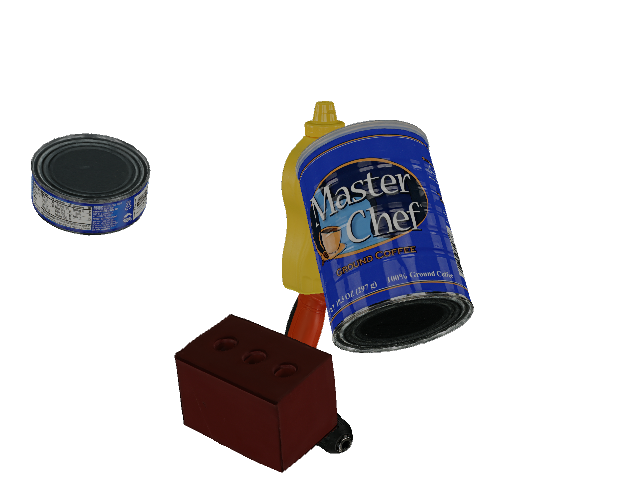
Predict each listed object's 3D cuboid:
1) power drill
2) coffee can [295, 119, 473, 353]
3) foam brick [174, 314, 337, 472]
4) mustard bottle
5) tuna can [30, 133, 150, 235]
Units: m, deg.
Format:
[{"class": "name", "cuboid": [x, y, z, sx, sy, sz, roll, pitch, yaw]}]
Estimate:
[{"class": "power drill", "cuboid": [-0.002, 0.132, 1.236, 0.057, 0.188, 0.185, 15, 11, -45]}, {"class": "coffee can", "cuboid": [0.045, -0.002, 0.778, 0.102, 0.140, 0.103, -10, -24, -5]}, {"class": "foam brick", "cuboid": [-0.037, 0.086, 0.611, 0.078, 0.051, 0.052, 18, 35, 32]}, {"class": "mustard bottle", "cuboid": [0.005, -0.046, 1.092, 0.096, 0.192, 0.058, -11, 18, -35]}, {"class": "tuna can", "cuboid": [-0.170, -0.042, 0.789, 0.086, 0.034, 0.086, 8, 37, -6]}]
